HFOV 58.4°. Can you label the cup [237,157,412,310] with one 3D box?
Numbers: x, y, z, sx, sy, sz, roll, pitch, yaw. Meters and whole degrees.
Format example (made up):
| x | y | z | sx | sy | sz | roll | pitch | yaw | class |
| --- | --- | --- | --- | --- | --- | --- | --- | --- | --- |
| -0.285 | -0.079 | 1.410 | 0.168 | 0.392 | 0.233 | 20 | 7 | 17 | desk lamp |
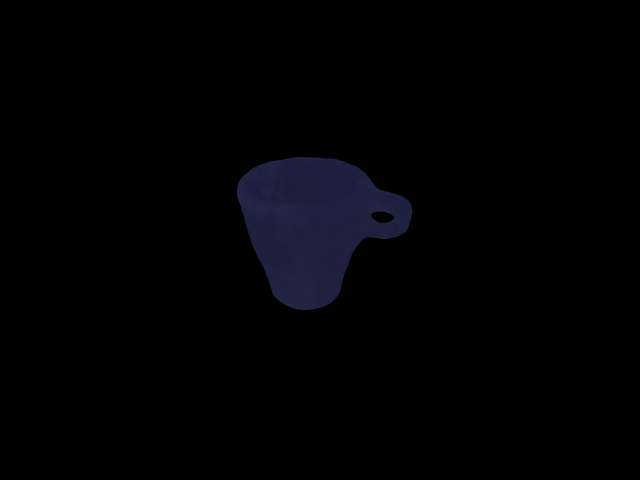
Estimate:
| x | y | z | sx | sy | sz | roll | pitch | yaw | class |
| --- | --- | --- | --- | --- | --- | --- | --- | --- | --- |
| 0.004 | 0.001 | 0.400 | 0.117 | 0.095 | 0.092 | 8 | 32 | 14 | cup |
